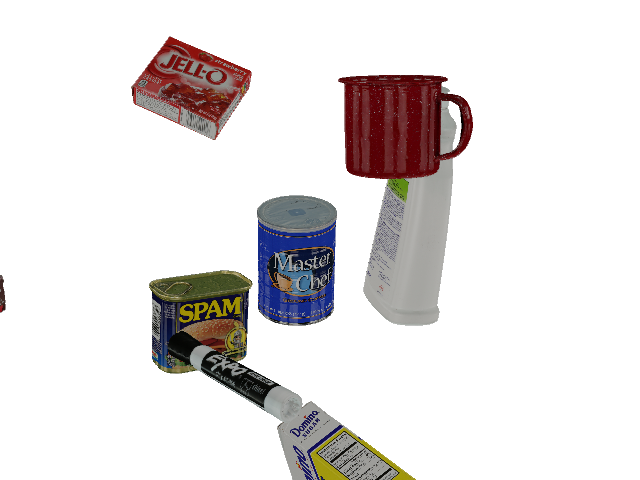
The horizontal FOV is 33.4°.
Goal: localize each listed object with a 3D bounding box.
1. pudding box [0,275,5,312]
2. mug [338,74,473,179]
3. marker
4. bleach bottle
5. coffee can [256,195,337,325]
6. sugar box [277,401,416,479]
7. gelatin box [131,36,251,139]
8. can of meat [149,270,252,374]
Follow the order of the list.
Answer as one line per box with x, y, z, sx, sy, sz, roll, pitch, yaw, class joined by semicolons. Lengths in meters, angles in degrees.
-0.336;0.051;0.890;0.114;0.039;0.089;10;26;20;pudding box
0.073;-0.097;0.906;0.117;0.081;0.093;4;13;23;mug
-0.059;0.085;0.686;0.020;0.020;0.121;0;16;-45;marker
0.106;-0.041;1.157;0.068;0.251;0.103;1;22;-23;bleach bottle
-0.031;0.025;1.390;0.103;0.140;0.103;1;26;-1;coffee can
0.041;0.209;0.844;0.048;0.093;0.176;-36;41;-27;sugar box
-0.120;-0.143;0.995;0.089;0.073;0.030;25;-33;7;gelatin box
-0.122;0.083;1.086;0.101;0.084;0.058;-7;20;-30;can of meat
